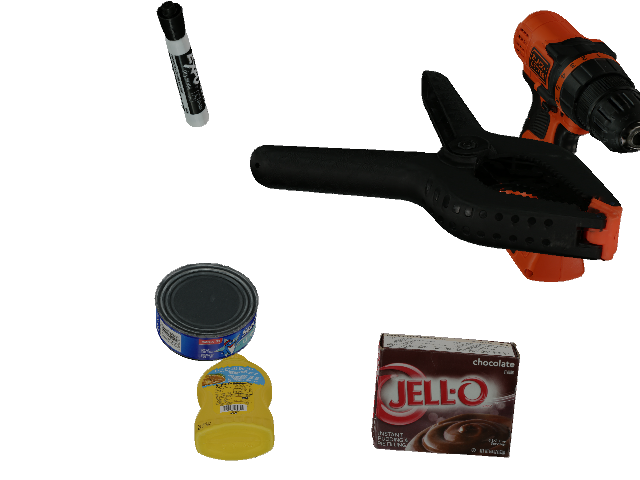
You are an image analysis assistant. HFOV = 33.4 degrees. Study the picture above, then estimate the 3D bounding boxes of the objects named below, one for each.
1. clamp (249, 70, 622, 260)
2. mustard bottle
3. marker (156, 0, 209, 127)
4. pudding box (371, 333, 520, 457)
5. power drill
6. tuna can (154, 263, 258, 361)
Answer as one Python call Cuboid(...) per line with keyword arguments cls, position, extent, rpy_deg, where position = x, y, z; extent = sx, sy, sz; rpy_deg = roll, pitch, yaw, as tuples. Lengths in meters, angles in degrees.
Cuboid(cls="clamp", position=(0.072, -0.037, 0.612), extent=(0.164, 0.036, 0.210), rpy_deg=(-25, 39, -28))
Cuboid(cls="mustard bottle", position=(-0.109, 0.200, 1.356), extent=(0.096, 0.058, 0.191), rpy_deg=(-4, 26, -3))
Cuboid(cls="marker", position=(-0.105, -0.134, 0.818), extent=(0.020, 0.020, 0.121), rpy_deg=(0, -37, 7))
Cuboid(cls="pudding box", position=(0.101, 0.125, 0.866), extent=(0.113, 0.090, 0.039), rpy_deg=(3, 19, 1))
Cuboid(cls="power drill", position=(0.189, -0.063, 0.827), extent=(0.057, 0.188, 0.184), rpy_deg=(-1, 34, -13))
Cuboid(cls="tuna can", position=(-0.096, 0.060, 0.893), extent=(0.086, 0.034, 0.086), rpy_deg=(4, 42, -4))
